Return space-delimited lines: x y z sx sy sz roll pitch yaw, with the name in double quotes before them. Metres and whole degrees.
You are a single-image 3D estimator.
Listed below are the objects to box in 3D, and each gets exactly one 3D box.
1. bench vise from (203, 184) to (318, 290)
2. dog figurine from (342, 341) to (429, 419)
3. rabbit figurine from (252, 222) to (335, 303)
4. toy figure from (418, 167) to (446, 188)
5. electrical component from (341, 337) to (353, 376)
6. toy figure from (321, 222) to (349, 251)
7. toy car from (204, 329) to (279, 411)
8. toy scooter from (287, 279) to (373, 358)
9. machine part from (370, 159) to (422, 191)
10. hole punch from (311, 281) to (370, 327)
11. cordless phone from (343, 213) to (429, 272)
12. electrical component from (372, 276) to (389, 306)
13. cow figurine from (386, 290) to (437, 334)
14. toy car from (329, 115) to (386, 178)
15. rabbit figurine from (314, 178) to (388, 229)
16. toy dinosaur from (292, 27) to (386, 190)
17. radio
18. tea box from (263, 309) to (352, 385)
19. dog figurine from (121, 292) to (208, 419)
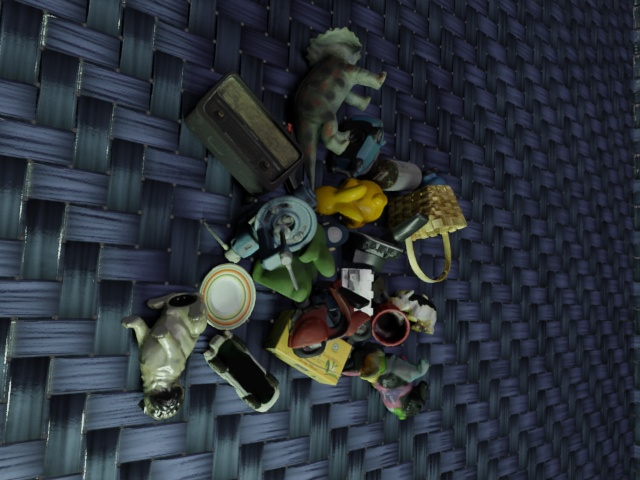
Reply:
"bench vise" -0.095 -0.007 1.017 0.224 0.241 0.128 -26 119 4
"dog figurine" 0.155 0.346 1.316 0.219 0.109 0.191 7 86 -36
"rabbit figurine" -0.044 0.034 1.110 0.121 0.159 0.170 29 82 -27
"toy figure" 0.321 -0.108 1.497 0.082 0.089 0.180 -19 91 -10
"electrical component" 0.036 0.270 1.255 0.078 0.045 0.102 30 63 -6
"toy figure" -0.004 -0.005 1.225 0.154 0.057 0.064 -12 58 -39
"toy car" -0.155 0.265 1.079 0.073 0.056 0.201 -48 116 -25
"toy scooter" 0.013 0.156 1.097 0.184 0.075 0.135 -15 95 -15
"machine part" 0.195 -0.163 1.359 0.243 0.079 0.079 -5 92 -60
"hole punch" 0.036 0.150 1.204 0.092 0.116 0.142 -64 162 11
"cordless phone" 0.160 -0.013 1.279 0.146 0.184 0.089 20 43 -39
"electrical component" 0.140 0.122 1.365 0.063 0.021 0.094 -44 115 -34
"cow figurine" 0.247 0.174 1.424 0.167 0.068 0.098 39 64 -33
"toy car" 0.097 -0.212 1.294 0.102 0.109 0.161 42 69 -55
"rabbit figurine" 0.057 -0.082 1.235 0.173 0.162 0.121 4 98 -24
"toy dinosaur" 0.011 -0.315 1.203 0.192 0.131 0.405 31 71 -4
"radio" -0.149 -0.204 1.070 0.229 0.073 0.131 47 60 -16
"tea box" -0.026 0.232 1.163 0.169 0.068 0.098 33 66 -21
"dog figurine" -0.261 0.207 0.976 0.172 0.121 0.190 -27 123 -42
